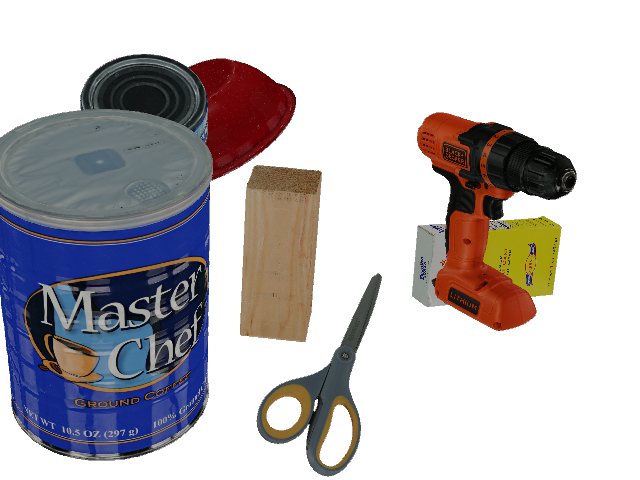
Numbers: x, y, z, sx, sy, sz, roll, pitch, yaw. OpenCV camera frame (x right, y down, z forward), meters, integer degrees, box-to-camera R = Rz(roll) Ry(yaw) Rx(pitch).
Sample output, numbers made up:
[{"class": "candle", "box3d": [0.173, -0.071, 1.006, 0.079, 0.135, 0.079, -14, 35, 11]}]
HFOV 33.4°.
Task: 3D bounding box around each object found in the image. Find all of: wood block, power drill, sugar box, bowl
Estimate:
[{"class": "wood block", "box3d": [-0.052, 0.016, 1.386, 0.090, 0.206, 0.090, 5, 24, 2]}, {"class": "power drill", "box3d": [0.161, -0.016, 0.984, 0.057, 0.188, 0.185, -17, 27, -28]}, {"class": "sugar box", "box3d": [0.200, 0.025, 1.280, 0.176, 0.093, 0.048, -6, 20, -23]}, {"class": "bowl", "box3d": [-0.106, -0.116, 0.962, 0.162, 0.055, 0.162, -20, 33, 13]}]

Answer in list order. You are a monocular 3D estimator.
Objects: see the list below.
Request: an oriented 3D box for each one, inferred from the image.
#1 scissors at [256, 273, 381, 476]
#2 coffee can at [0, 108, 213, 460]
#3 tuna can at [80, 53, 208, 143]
[{"class": "scissors", "box3d": [0.000, 0.105, 0.919, 0.096, 0.201, 0.016, 11, -35, -6]}, {"class": "coffee can", "box3d": [-0.105, 0.021, 0.522, 0.103, 0.140, 0.103, 3, 33, -2]}, {"class": "tuna can", "box3d": [-0.118, -0.086, 0.720, 0.086, 0.086, 0.034, 0, -37, -7]}]
